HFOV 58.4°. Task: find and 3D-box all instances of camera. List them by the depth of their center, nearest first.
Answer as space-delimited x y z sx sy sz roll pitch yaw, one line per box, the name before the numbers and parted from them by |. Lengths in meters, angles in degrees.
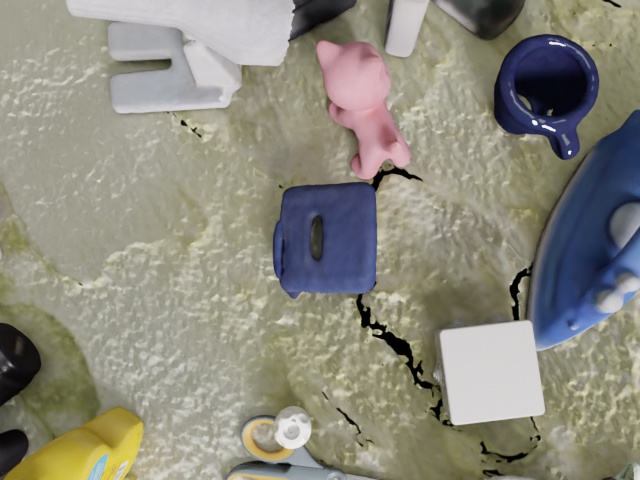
camera | -0.327 0.153 0.525 0.137 0.101 0.143 -38 85 -4

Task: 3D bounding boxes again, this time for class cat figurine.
cat figurine | 0.045 -0.132 0.548 0.067 0.118 0.128 -25 84 -3

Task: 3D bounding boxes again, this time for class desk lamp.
desk lamp | -0.118 -0.193 0.506 0.203 0.213 0.118 -5 84 -1

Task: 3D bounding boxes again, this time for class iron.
iron | 0.285 -0.003 0.523 0.118 0.141 0.258 32 85 3

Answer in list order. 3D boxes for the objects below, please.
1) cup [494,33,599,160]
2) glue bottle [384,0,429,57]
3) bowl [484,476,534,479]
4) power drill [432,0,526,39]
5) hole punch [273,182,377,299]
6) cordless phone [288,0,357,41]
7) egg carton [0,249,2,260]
cup | 0.213 -0.127 0.560 0.091 0.095 0.118 -18 84 -2
glue bottle | 0.088 -0.241 0.532 0.037 0.173 0.078 9 84 1
bowl | 0.170 0.294 0.525 0.167 0.074 0.167 0 84 0
power drill | 0.171 -0.274 0.518 0.229 0.208 0.076 39 85 4
hole punch | 0.005 0.002 0.547 0.101 0.091 0.109 1 84 0
cordless phone | -0.025 -0.274 0.529 0.147 0.185 0.094 -35 85 -3
egg carton | -0.389 -0.009 0.557 0.150 0.069 0.107 -7 84 -1
